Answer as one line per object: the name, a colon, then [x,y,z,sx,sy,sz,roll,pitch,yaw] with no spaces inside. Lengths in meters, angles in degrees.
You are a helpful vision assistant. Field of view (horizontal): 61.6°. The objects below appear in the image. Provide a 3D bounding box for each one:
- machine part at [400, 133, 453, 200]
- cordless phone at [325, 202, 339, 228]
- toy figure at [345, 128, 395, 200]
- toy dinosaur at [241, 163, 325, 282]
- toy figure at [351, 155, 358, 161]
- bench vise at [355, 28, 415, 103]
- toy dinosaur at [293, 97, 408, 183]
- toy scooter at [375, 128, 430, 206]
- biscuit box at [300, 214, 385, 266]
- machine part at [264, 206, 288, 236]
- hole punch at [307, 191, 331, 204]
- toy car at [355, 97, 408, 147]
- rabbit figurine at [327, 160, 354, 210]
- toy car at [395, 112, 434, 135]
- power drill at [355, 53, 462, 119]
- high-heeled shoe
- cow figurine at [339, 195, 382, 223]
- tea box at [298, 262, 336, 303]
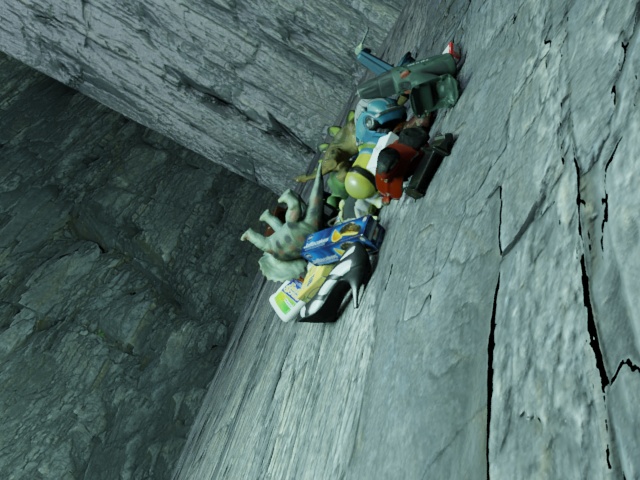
machine part: [0.208,-0.145,1.038,0.138,0.039,0.084,-60,15,6]
cordless phone: [-0.004,-0.005,1.469,0.184,0.146,0.089,-56,2,37]
toy figure: [0.117,-0.176,1.243,0.082,0.089,0.180,-1,64,66]
toy dinosaur: [-0.061,-0.018,1.372,0.405,0.192,0.131,-36,14,47]
toy figure: [0.099,-0.199,1.719,0.154,0.058,0.064,-63,-12,14]
bench vise: [0.188,-0.436,1.408,0.224,0.241,0.128,-49,-9,-50]
toy dinosaur: [0.119,-0.304,1.525,0.471,0.105,0.199,-34,35,-1]
toy scooter: [0.164,-0.146,1.110,0.184,0.075,0.135,-39,-37,-43]
biscuit box: [0.047,0.005,1.205,0.203,0.059,0.063,-19,40,44]
machine part: [-0.066,-0.011,1.653,0.087,0.201,0.201,-62,9,22]
hole punch: [0.012,-0.101,1.780,0.142,0.116,0.092,-59,2,23]
toy car: [0.136,-0.301,1.324,0.109,0.103,0.161,-19,-15,-23]
rabbit figurine: [0.078,-0.147,1.629,0.159,0.121,0.170,-81,1,-45]
toy car: [0.207,-0.248,1.295,0.202,0.053,0.089,-45,23,60]
power drill: [0.206,-0.336,1.190,0.232,0.085,0.207,-19,26,2]
high-heeled shoe: [0.019,0.098,1.171,0.249,0.086,0.145,-24,59,48]
cow figurine: [0.101,-0.093,1.299,0.068,0.098,0.167,119,173,-54]
tea box: [0.013,0.095,1.338,0.169,0.068,0.098,-48,17,55]
